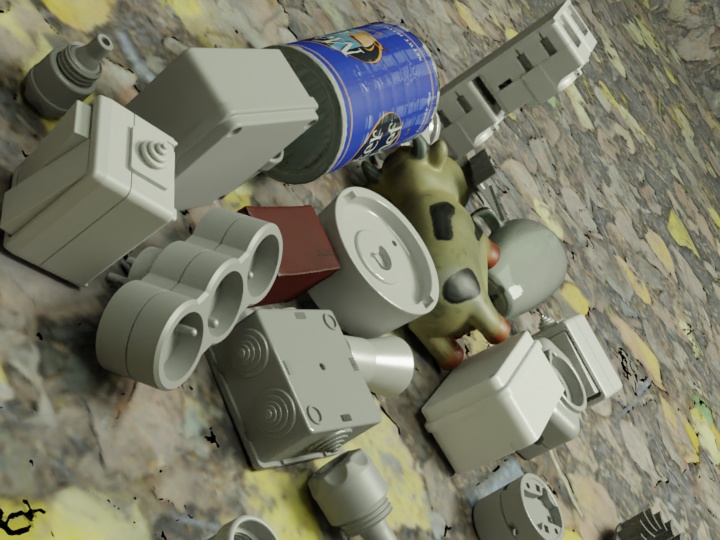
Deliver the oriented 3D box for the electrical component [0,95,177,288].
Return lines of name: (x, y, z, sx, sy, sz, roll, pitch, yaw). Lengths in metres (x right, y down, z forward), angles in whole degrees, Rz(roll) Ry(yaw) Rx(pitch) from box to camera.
electrical component: (-0.143, -0.046, 0.577, 0.061, 0.096, 0.061, 32, 38, -39)

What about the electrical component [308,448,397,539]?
electrical component: (0.000, 0.145, 0.666, 0.062, 0.043, 0.043, 58, 28, -2)

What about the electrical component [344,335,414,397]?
electrical component: (0.001, 0.065, 0.754, 0.065, 0.044, 0.044, 13, 51, -47)

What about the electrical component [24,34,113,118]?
electrical component: (-0.171, -0.119, 0.643, 0.035, 0.061, 0.035, 38, 33, -32)

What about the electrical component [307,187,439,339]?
electrical component: (0.000, 0.000, 0.793, 0.108, 0.060, 0.108, 35, 35, -29)

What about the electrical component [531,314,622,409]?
electrical component: (0.191, 0.087, 1.008, 0.061, 0.062, 0.096, -12, 72, -60)

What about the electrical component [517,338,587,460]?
electrical component: (0.157, 0.109, 0.935, 0.054, 0.059, 0.095, 43, 31, -25)

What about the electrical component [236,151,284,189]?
electrical component: (-0.084, -0.081, 0.760, 0.040, 0.046, 0.040, 38, 33, -32)

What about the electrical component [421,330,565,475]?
electrical component: (0.105, 0.101, 0.841, 0.057, 0.078, 0.113, 59, 28, -3)

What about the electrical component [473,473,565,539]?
electrical component: (0.118, 0.187, 0.807, 0.055, 0.047, 0.055, 38, 33, -32)

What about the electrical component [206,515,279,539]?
electrical component: (-0.068, 0.152, 0.549, 0.040, 0.046, 0.040, 38, 33, -32)

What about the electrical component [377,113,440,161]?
electrical component: (0.038, -0.135, 0.993, 0.057, 0.058, 0.078, 10, 71, -56)

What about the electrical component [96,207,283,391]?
electrical component: (-0.109, 0.009, 0.618, 0.074, 0.052, 0.138, 17, 37, 19)

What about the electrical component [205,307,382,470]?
electrical component: (-0.040, 0.071, 0.675, 0.100, 0.048, 0.099, 4, 56, -58)

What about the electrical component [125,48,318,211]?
electrical component: (-0.099, -0.087, 0.677, 0.056, 0.109, 0.109, 58, 28, 6)

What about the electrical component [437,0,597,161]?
electrical component: (0.138, -0.180, 1.063, 0.060, 0.186, 0.105, 53, 28, -8)
